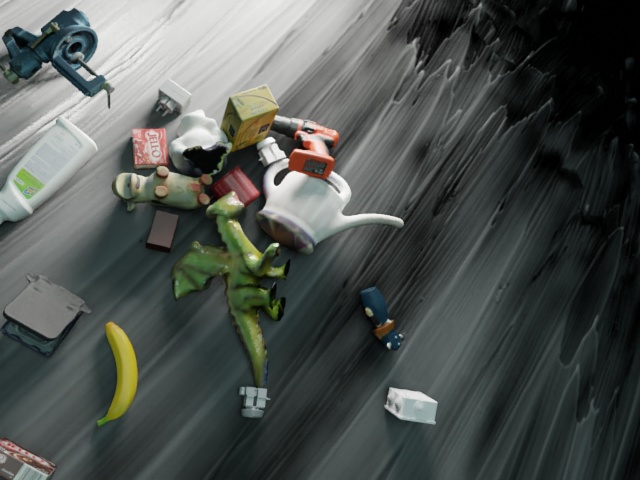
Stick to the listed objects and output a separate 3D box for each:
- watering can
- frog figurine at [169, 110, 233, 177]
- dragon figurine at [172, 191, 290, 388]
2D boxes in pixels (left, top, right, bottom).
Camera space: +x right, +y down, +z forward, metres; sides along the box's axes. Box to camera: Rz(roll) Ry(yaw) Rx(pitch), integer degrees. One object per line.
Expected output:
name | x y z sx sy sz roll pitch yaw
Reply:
watering can | 0.004 -0.060 1.193 0.349 0.102 0.228 31 65 11
frog figurine | -0.282 -0.221 1.182 0.138 0.120 0.162 -27 49 -15
dragon figurine | -0.198 0.101 1.104 0.243 0.122 0.410 10 90 8
